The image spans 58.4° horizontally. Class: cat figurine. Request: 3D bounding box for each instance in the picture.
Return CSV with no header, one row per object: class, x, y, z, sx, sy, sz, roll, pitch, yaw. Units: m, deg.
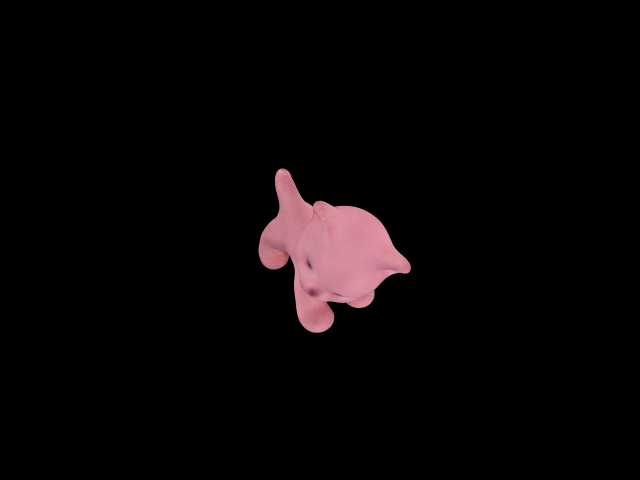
cat figurine,0.004,0.001,0.400,0.067,0.118,0.127,-27,57,-19
